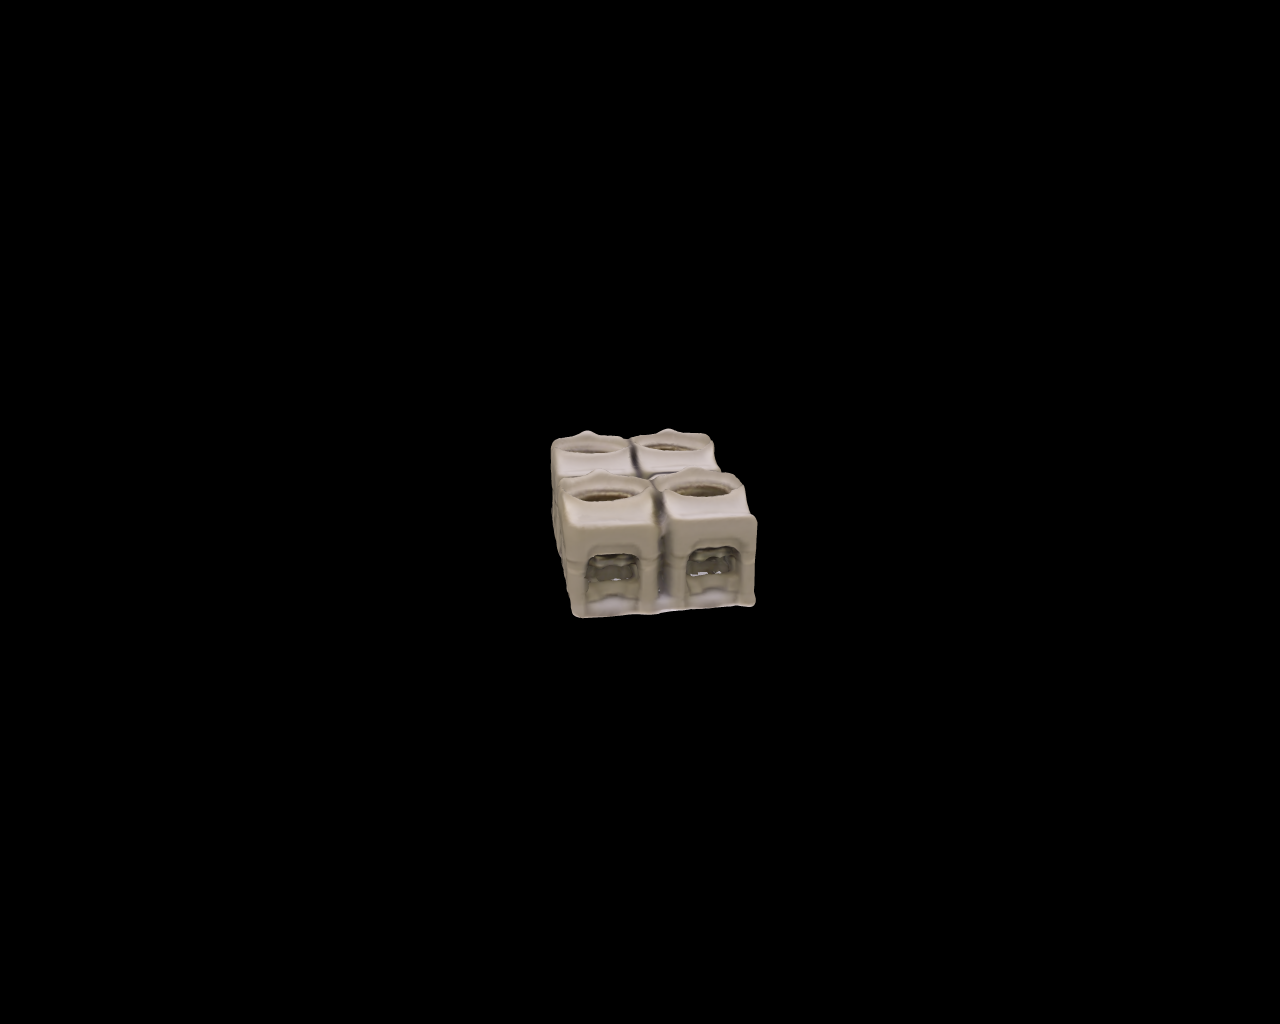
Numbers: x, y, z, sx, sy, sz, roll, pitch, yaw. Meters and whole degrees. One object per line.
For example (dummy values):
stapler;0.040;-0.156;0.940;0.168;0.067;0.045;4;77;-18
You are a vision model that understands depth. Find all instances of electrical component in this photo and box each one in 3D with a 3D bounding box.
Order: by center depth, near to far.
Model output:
electrical component;0.001;-0.003;0.650;0.105;0.060;0.186;-2;18;-7
